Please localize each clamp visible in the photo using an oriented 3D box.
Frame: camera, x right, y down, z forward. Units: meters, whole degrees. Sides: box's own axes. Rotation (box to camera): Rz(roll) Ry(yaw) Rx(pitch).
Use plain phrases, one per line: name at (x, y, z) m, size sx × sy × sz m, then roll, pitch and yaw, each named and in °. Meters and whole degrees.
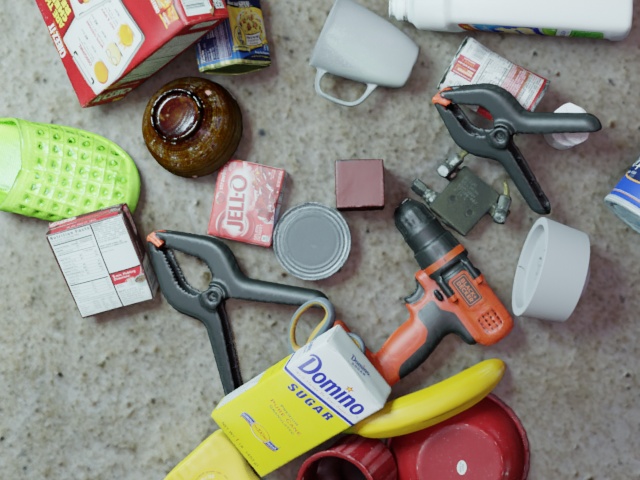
clamp at (-0.115, 0.071, 1.185) m, size 0.210 × 0.036 × 0.165 m, roll 36°, pitch 102°, yaw 7°
clamp at (0.201, -0.117, 1.105) m, size 0.171 × 0.039 × 0.120 m, roll 38°, pitch 116°, yaw 3°

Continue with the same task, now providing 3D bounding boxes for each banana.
banana at (0.118, 0.168, 1.131) m, size 0.197 × 0.070 × 0.037 m, roll -18°, pitch 108°, yaw -12°

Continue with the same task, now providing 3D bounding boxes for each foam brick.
foam brick at (0.044, -0.059, 1.155) m, size 0.053 × 0.078 × 0.051 m, roll -1°, pitch 88°, yaw 4°

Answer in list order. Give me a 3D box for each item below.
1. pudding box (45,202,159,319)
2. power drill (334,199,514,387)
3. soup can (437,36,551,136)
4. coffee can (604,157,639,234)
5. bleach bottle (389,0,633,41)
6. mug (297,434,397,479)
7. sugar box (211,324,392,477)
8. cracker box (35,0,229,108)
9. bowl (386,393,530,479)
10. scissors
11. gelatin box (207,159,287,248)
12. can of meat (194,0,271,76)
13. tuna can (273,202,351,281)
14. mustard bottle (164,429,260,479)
pudding box at (-0.239, 0.023, 1.175) m, size 0.090 × 0.039 × 0.113 m, roll -15°, pitch 114°, yaw 5°
power drill at (0.089, 0.073, 1.163) m, size 0.188 × 0.057 × 0.184 m, roll -37°, pitch 85°, yaw 4°
soup can at (0.187, -0.166, 1.149) m, size 0.102 × 0.068 × 0.068 m, roll 31°, pitch 92°, yaw 4°
coffee can at (0.383, -0.066, 1.117) m, size 0.103 × 0.103 × 0.140 m, roll 38°, pitch 93°, yaw 3°
bleach bottle at (0.201, -0.250, 1.142) m, size 0.251 × 0.102 × 0.068 m, roll 2°, pitch 96°, yaw 10°
mug at (0.023, 0.261, 1.150) m, size 0.117 × 0.081 × 0.093 m, roll -19°, pitch 91°, yaw 27°
sugar box at (-0.021, 0.172, 1.125) m, size 0.176 × 0.048 × 0.093 m, roll -35°, pitch 98°, yaw 30°
cracker box at (-0.205, -0.258, 1.121) m, size 0.214 × 0.071 × 0.164 m, roll -25°, pitch 87°, yaw 45°
bowl at (0.150, 0.241, 1.160) m, size 0.162 × 0.055 × 0.162 m, roll 0°, pitch 91°, yaw 4°
scissors at (-0.016, 0.154, 1.152) m, size 0.096 × 0.016 × 0.202 m, roll 27°, pitch 115°, yaw 13°
gelatin box at (-0.081, -0.042, 1.188) m, size 0.073 × 0.030 × 0.089 m, roll 12°, pitch 91°, yaw 5°
can of meat at (-0.098, -0.225, 1.153) m, size 0.058 × 0.102 × 0.084 m, roll -10°, pitch 92°, yaw 27°
tuna can at (-0.008, 0.001, 1.181) m, size 0.086 × 0.033 × 0.086 m, roll 0°, pitch 90°, yaw 4°
mustard bottle at (-0.081, 0.309, 1.175) m, size 0.096 × 0.058 × 0.191 m, roll -42°, pitch 88°, yaw 2°
